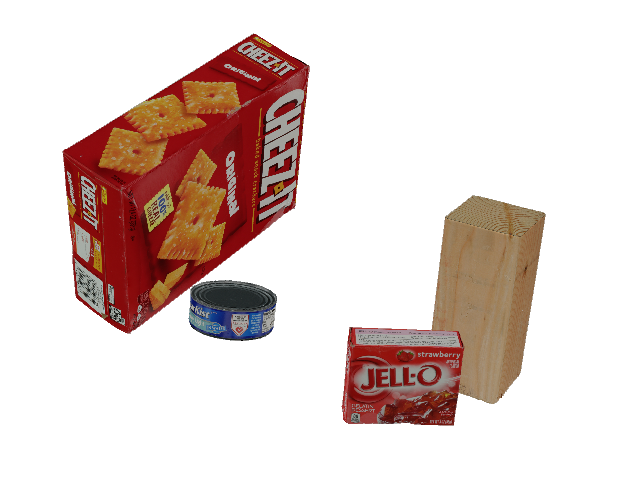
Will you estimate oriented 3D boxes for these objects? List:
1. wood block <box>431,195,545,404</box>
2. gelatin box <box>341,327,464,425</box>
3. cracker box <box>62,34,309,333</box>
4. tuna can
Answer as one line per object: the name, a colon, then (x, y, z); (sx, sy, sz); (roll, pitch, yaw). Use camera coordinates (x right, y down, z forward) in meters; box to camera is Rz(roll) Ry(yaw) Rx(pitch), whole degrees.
wood block: (0.186, 0.066, 1.211); (0.090, 0.206, 0.090); (16, 25, 25)
gelatin box: (0.063, 0.107, 0.834); (0.089, 0.073, 0.030); (2, 26, -3)
cracker box: (-0.103, -0.046, 0.866); (0.072, 0.164, 0.213); (33, 50, 23)
tuna can: (-0.087, 0.068, 1.050); (0.086, 0.034, 0.086); (6, 15, -2)
